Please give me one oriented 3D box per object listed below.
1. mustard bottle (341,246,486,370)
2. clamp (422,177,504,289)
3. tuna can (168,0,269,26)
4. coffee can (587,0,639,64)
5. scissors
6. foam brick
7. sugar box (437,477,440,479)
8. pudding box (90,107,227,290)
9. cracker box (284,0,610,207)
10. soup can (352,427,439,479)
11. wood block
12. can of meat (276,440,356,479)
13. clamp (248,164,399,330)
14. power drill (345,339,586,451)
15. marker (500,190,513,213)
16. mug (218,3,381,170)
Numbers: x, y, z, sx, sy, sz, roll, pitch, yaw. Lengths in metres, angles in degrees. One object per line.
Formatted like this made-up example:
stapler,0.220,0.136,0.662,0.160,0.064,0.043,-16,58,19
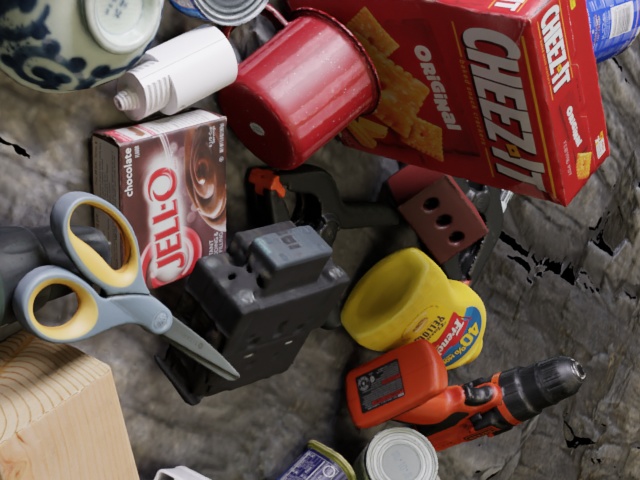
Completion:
mustard bottle,0.102,0.077,0.990,0.096,0.058,0.191,-47,142,7
clamp,0.130,-0.044,0.992,0.164,0.036,0.210,-5,114,-38
tuna can,-0.066,-0.186,0.704,0.085,0.034,0.086,-23,123,-42
coffee can,0.215,-0.199,0.970,0.140,0.103,0.103,-25,124,-41
scissors,-0.118,0.057,0.658,0.096,0.016,0.201,-49,134,-26
foam brick,0.101,-0.028,0.926,0.053,0.051,0.078,-35,122,11
sugar box,0.056,0.295,1.047,0.176,0.048,0.093,-53,138,-18
pudding box,-0.108,-0.026,0.722,0.089,0.039,0.113,-22,122,-42
cracker box,0.088,-0.123,0.767,0.072,0.214,0.164,-48,136,-25
soup can,0.063,0.215,0.968,0.068,0.068,0.102,-47,169,-26
wood block,-0.174,0.174,0.692,0.090,0.090,0.206,-33,128,-37
can of meat,-0.009,0.243,0.941,0.083,0.058,0.102,-41,133,-28
clamp,-0.006,0.001,0.854,0.171,0.039,0.120,29,78,-47
power drill,0.129,0.142,0.985,0.187,0.185,0.057,22,46,-45
marker,0.187,-0.054,1.069,0.020,0.020,0.121,40,75,-50
mug,-0.025,-0.113,0.752,0.081,0.093,0.117,-42,103,-22
